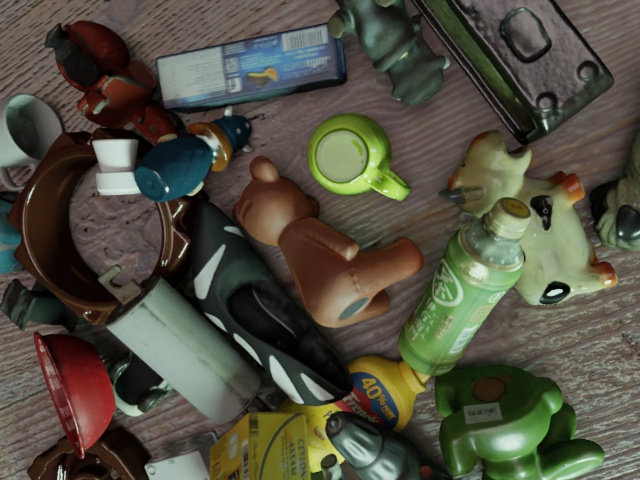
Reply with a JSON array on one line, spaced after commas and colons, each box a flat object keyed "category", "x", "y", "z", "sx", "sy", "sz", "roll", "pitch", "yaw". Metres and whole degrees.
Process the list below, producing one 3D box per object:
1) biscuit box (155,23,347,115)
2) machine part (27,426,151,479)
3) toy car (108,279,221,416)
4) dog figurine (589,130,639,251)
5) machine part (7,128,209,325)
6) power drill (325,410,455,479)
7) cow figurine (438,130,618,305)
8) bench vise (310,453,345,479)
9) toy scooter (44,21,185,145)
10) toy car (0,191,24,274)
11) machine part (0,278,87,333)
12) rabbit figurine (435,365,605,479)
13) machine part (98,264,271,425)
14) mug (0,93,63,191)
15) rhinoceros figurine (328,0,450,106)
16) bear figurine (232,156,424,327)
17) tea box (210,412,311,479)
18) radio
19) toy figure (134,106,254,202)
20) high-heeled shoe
[{"category": "biscuit box", "x": -0.073, "y": -0.186, "z": 0.594, "sx": 0.203, "sy": 0.063, "sz": 0.059, "roll": -7, "pitch": 97, "yaw": 11}, {"category": "machine part", "x": -0.301, "y": 0.333, "z": 0.719, "sx": 0.180, "sy": 0.056, "sz": 0.179, "roll": 2, "pitch": 97, "yaw": 12}, {"category": "toy car", "x": -0.192, "y": 0.136, "z": 0.670, "sx": 0.073, "sy": 0.056, "sz": 0.201, "roll": 42, "pitch": 102, "yaw": 8}, {"category": "dog figurine", "x": 0.334, "y": -0.074, "z": 0.487, "sx": 0.121, "sy": 0.172, "sz": 0.190, "roll": 23, "pitch": 95, "yaw": 17}, {"category": "machine part", "x": -0.249, "y": -0.017, "z": 0.640, "sx": 0.201, "sy": 0.087, "sz": 0.201, "roll": 40, "pitch": 103, "yaw": 1}, {"category": "power drill", "x": 0.118, "y": 0.274, "z": 0.535, "sx": 0.086, "sy": 0.208, "sz": 0.231, "roll": -53, "pitch": 130, "yaw": -12}, {"category": "cow figurine", "x": 0.208, "y": -0.022, "z": 0.560, "sx": 0.127, "sy": 0.085, "sz": 0.194, "roll": -25, "pitch": 97, "yaw": 10}, {"category": "bench vise", "x": 0.018, "y": 0.348, "z": 0.621, "sx": 0.224, "sy": 0.129, "sz": 0.240, "roll": -14, "pitch": 114, "yaw": 5}, {"category": "toy scooter", "x": -0.236, "y": -0.173, "z": 0.588, "sx": 0.075, "sy": 0.135, "sz": 0.184, "roll": -43, "pitch": 88, "yaw": 15}, {"category": "toy car", "x": -0.449, "y": -0.019, "z": 0.668, "sx": 0.162, "sy": 0.103, "sz": 0.109, "roll": 23, "pitch": 101, "yaw": 4}, {"category": "machine part", "x": -0.331, "y": 0.077, "z": 0.645, "sx": 0.039, "sy": 0.139, "sz": 0.084, "roll": -44, "pitch": 87, "yaw": -6}, {"category": "rabbit figurine", "x": 0.215, "y": 0.224, "z": 0.597, "sx": 0.159, "sy": 0.121, "sz": 0.170, "roll": -17, "pitch": 114, "yaw": 5}, {"category": "machine part", "x": -0.146, "y": 0.121, "z": 0.587, "sx": 0.079, "sy": 0.079, "sz": 0.243, "roll": -37, "pitch": 110, "yaw": 13}, {"category": "mug", "x": -0.380, "y": -0.114, "z": 0.658, "sx": 0.107, "sy": 0.081, "sz": 0.109, "roll": -7, "pitch": 103, "yaw": 23}, {"category": "rhinoceros figurine", "x": 0.057, "y": -0.223, "z": 0.544, "sx": 0.073, "sy": 0.112, "sz": 0.190, "roll": -34, "pitch": 79, "yaw": 24}, {"category": "bear figurine", "x": -0.004, "y": -0.001, "z": 0.597, "sx": 0.196, "sy": 0.132, "sz": 0.120, "roll": 53, "pitch": 136, "yaw": 27}, {"category": "tea box", "x": -0.072, "y": 0.261, "z": 0.599, "sx": 0.068, "sy": 0.169, "sz": 0.098, "roll": 8, "pitch": 57, "yaw": -22}, {"category": "radio", "x": 0.167, "y": -0.202, "z": 0.512, "sx": 0.073, "sy": 0.131, "sz": 0.229, "roll": -39, "pitch": 91, "yaw": 11}, {"category": "toy figure", "x": -0.133, "y": -0.097, "z": 0.586, "sx": 0.058, "sy": 0.154, "sz": 0.064, "roll": 20, "pitch": 132, "yaw": 22}, {"category": "high-heeled shoe", "x": -0.053, "y": 0.071, "z": 0.584, "sx": 0.145, "sy": 0.086, "sz": 0.248, "roll": -3, "pitch": 115, "yaw": 43}]
